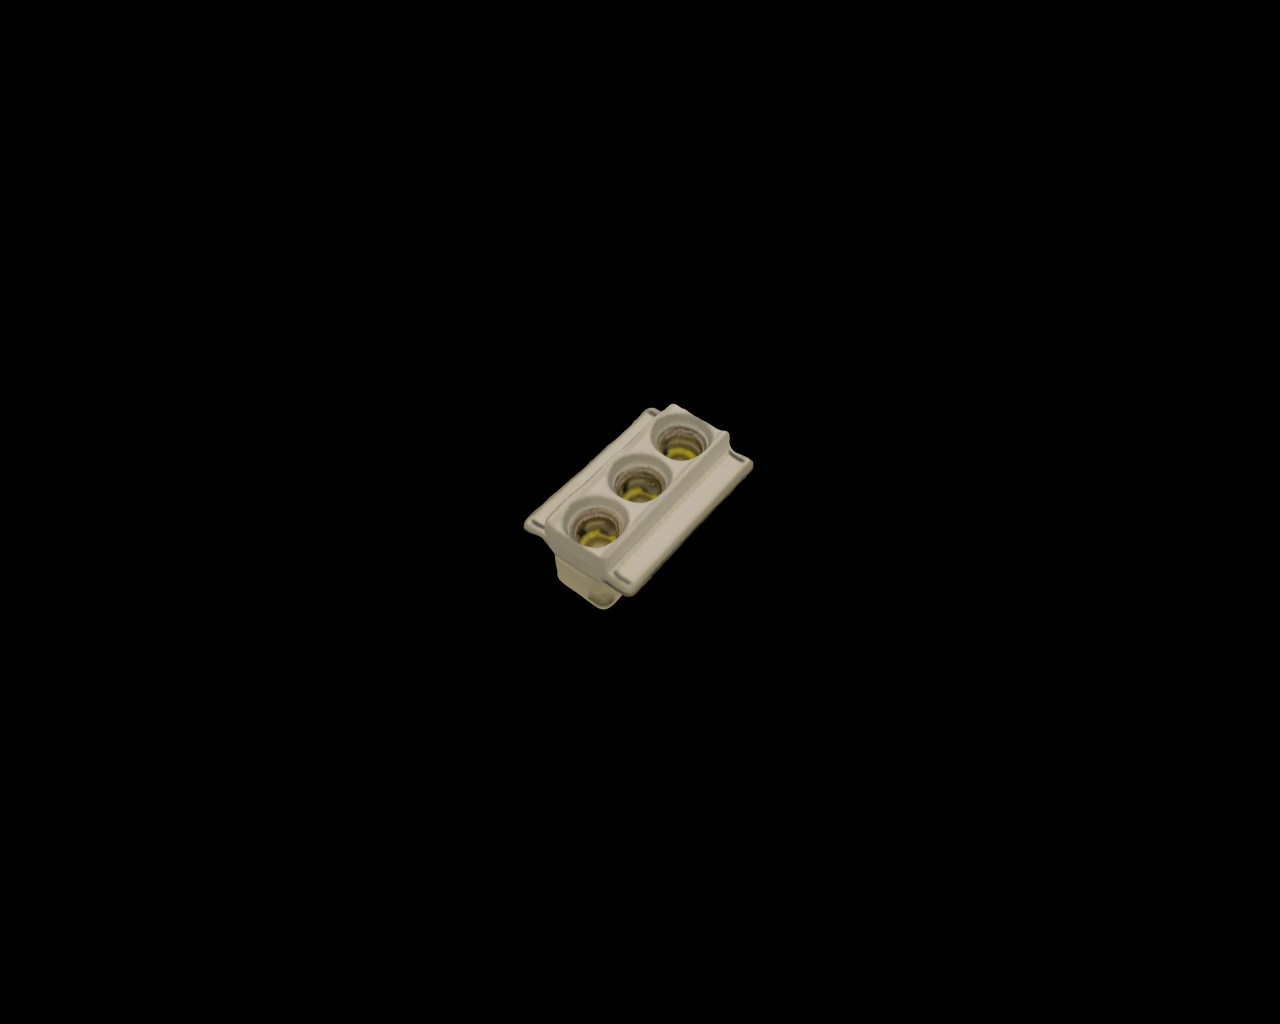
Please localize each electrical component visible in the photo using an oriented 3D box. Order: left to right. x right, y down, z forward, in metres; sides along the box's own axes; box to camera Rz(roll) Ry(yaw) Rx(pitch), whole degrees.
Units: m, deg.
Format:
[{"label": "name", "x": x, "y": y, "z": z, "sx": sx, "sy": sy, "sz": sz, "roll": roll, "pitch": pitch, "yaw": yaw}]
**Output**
[{"label": "electrical component", "x": 0.001, "y": -0.003, "z": 0.650, "sx": 0.079, "sy": 0.121, "sz": 0.063, "roll": 32, "pitch": -32, "yaw": 22}]
